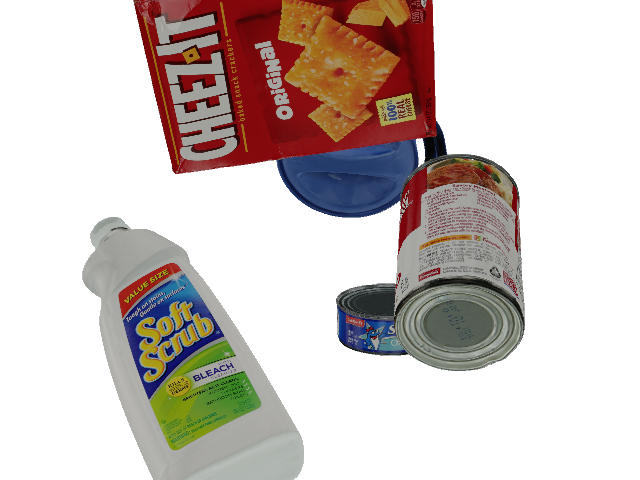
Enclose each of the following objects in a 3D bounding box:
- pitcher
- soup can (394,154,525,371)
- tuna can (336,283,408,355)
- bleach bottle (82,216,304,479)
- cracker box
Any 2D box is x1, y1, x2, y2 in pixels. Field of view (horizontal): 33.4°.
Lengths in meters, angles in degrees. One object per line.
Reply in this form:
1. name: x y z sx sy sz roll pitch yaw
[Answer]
1. pitcher: 0.045 -0.139 1.080 0.145 0.149 0.242 -11 37 16
2. soup can: 0.075 0.011 0.573 0.068 0.068 0.102 0 42 8
3. tuna can: 0.055 0.063 0.859 0.086 0.034 0.086 -1 15 0
4. bleach bottle: -0.110 0.075 0.743 0.102 0.068 0.251 -23 50 -18
5. cracker box: -0.022 -0.143 0.806 0.213 0.164 0.072 -9 44 -2
